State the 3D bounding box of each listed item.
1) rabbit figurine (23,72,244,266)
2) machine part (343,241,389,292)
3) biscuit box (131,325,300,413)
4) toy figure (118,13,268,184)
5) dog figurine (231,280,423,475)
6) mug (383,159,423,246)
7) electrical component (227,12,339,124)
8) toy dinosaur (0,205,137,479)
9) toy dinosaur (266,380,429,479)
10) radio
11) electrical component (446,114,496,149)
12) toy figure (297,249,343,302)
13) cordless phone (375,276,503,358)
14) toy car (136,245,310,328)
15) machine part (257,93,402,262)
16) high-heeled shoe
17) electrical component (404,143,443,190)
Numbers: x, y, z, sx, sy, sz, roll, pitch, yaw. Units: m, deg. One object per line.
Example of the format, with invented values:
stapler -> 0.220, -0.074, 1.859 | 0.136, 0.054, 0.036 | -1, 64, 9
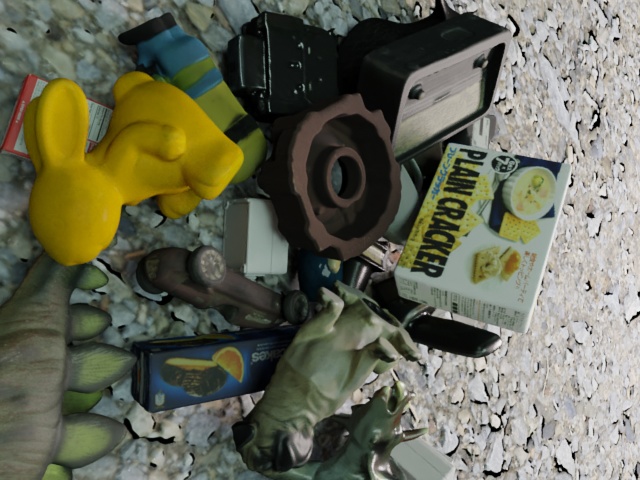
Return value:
rabbit figurine -> -0.174, -0.060, 0.456 | 0.173, 0.122, 0.162 | -51, 120, -27
machine part -> 0.046, 0.054, 0.704 | 0.084, 0.039, 0.139 | 28, 73, -41
biscuit box -> -0.097, 0.134, 0.589 | 0.202, 0.059, 0.062 | -1, 92, -35
toy figure -> -0.124, -0.137, 0.545 | 0.082, 0.089, 0.180 | -38, 115, -22
dog figurine -> 0.002, 0.152, 0.583 | 0.190, 0.121, 0.172 | -53, 151, 12
mug -> 0.100, -0.052, 0.717 | 0.109, 0.081, 0.107 | -52, 128, -24
electrical component -> -0.042, -0.194, 0.622 | 0.134, 0.058, 0.114 | -6, 93, -35
toy dinosaur -> -0.267, 0.134, 0.449 | 0.198, 0.105, 0.471 | 32, 68, -40
toy dinosaur -> 0.022, 0.360, 0.622 | 0.192, 0.131, 0.404 | 15, 78, -30
radio -> 0.143, -0.194, 0.682 | 0.229, 0.073, 0.131 | -33, 146, -32
electrical component -> 0.228, -0.176, 0.818 | 0.075, 0.048, 0.119 | 0, 91, -35
toy figure -> -0.003, -0.002, 0.652 | 0.058, 0.064, 0.154 | 5, 83, -70
cordless phone -> 0.173, 0.097, 0.701 | 0.146, 0.184, 0.088 | -18, 107, -33
toy car -> -0.092, 0.058, 0.548 | 0.202, 0.089, 0.053 | 35, 52, -48
machine part -> 0.017, -0.067, 0.582 | 0.179, 0.056, 0.179 | -4, 96, -43
high-heeled shoe -> 0.109, -0.239, 0.739 | 0.249, 0.086, 0.145 | -44, 147, -7
electrical component -> 0.146, -0.114, 0.767 | 0.078, 0.045, 0.102 | -17, 99, -5
